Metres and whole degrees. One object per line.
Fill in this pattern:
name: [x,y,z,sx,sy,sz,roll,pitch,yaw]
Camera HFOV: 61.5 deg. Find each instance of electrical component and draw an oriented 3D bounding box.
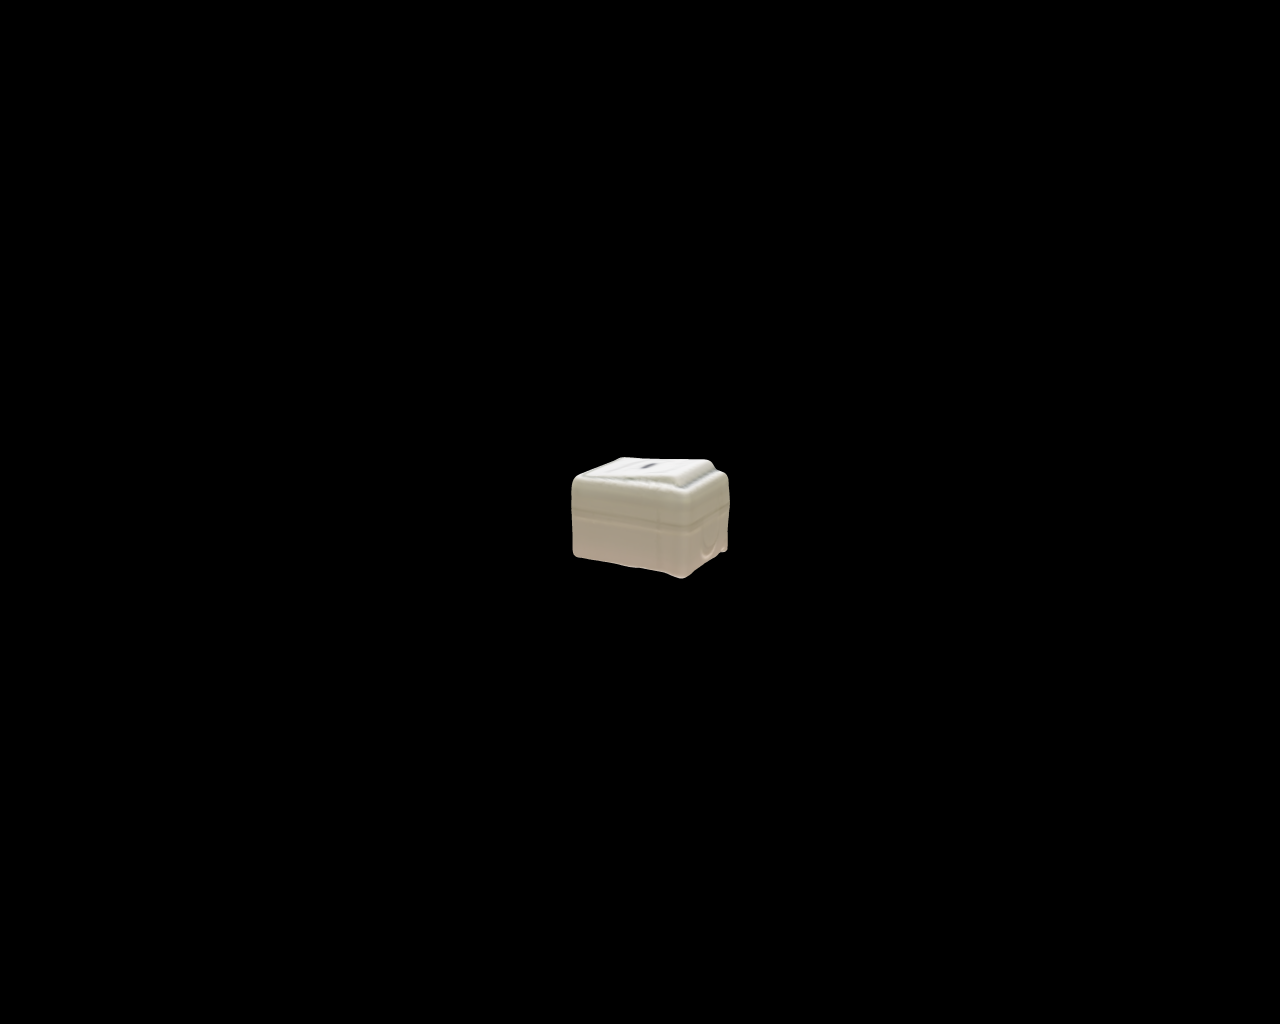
electrical component: [0.001,-0.003,0.650,0.096,0.061,0.062,9,19,29]
